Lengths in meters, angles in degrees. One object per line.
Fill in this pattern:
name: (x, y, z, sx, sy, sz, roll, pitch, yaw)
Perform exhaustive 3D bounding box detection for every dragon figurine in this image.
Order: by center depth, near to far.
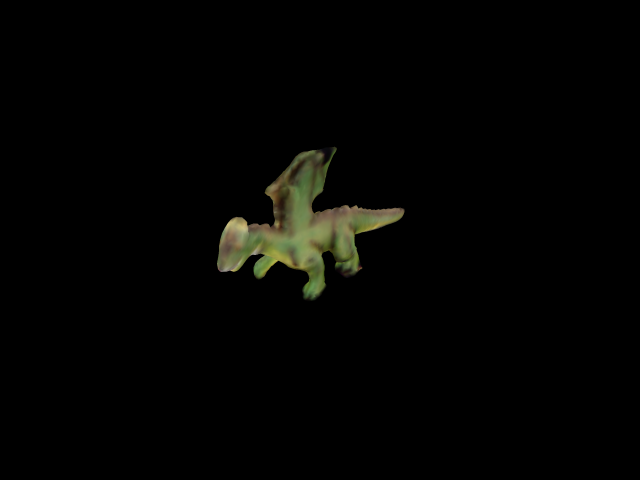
dragon figurine: (0.003, -0.043, 0.850, 0.415, 0.237, 0.124, -32, 52, -29)
